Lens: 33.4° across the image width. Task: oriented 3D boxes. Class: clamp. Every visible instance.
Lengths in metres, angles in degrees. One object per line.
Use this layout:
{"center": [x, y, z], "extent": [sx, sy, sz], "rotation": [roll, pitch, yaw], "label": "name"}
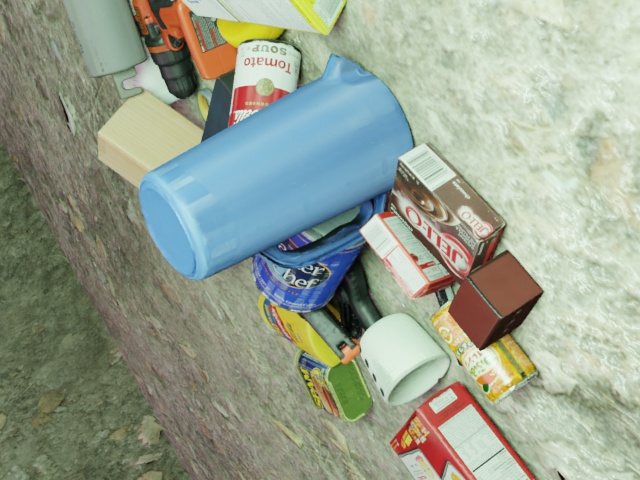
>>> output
{"center": [0.034, 0.064, 1.288], "extent": [0.120, 0.039, 0.171], "rotation": [-8, 106, 64], "label": "clamp"}
{"center": [-0.012, 0.078, 1.294], "extent": [0.210, 0.036, 0.164], "rotation": [47, -179, 34], "label": "clamp"}

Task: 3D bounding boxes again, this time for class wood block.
{"center": [-0.181, -0.094, 1.397], "extent": [0.206, 0.090, 0.090], "rotation": [36, 158, 3], "label": "wood block"}

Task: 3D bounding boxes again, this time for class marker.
{"center": [0.137, 0.082, 1.103], "extent": [0.020, 0.020, 0.121], "rotation": [25, 140, 57], "label": "marker"}

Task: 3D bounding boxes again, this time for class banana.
{"center": [-0.067, -0.234, 1.120], "extent": [0.198, 0.037, 0.069], "rotation": [159, 105, -67], "label": "banana"}

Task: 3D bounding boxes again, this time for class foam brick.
{"center": [0.158, 0.056, 0.972], "extent": [0.051, 0.053, 0.078], "rotation": [52, 159, 19], "label": "foam brick"}

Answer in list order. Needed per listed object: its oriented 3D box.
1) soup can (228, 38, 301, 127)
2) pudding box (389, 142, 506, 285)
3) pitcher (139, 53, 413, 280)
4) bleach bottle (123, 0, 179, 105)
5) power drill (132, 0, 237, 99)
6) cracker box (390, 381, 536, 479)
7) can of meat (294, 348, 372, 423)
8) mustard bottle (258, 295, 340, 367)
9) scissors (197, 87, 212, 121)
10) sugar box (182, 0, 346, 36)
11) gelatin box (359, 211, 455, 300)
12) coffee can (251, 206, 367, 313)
{"center": [-0.057, -0.148, 1.100], "extent": [0.069, 0.068, 0.102], "rotation": [163, 115, -69], "label": "soup can"}
{"center": [0.115, -0.023, 0.983], "extent": [0.113, 0.039, 0.090], "rotation": [51, 159, 22], "label": "pudding box"}
{"center": [-0.039, -0.052, 1.000], "extent": [0.149, 0.242, 0.145], "rotation": [55, 154, 11], "label": "pitcher"}
{"center": [-0.248, -0.303, 1.398], "extent": [0.103, 0.068, 0.251], "rotation": [33, 145, 46], "label": "bleach bottle"}
{"center": [-0.166, -0.245, 1.293], "extent": [0.188, 0.057, 0.184], "rotation": [27, 142, 55], "label": "power drill"}
{"center": [0.180, 0.278, 1.203], "extent": [0.214, 0.072, 0.164], "rotation": [52, 159, 15], "label": "cracker box"}
{"center": [0.020, 0.197, 1.478], "extent": [0.084, 0.057, 0.102], "rotation": [17, 135, 57], "label": "can of meat"}
{"center": [-0.034, 0.104, 1.470], "extent": [0.192, 0.058, 0.096], "rotation": [24, 145, 58], "label": "mustard bottle"}
{"center": [-0.141, -0.135, 1.448], "extent": [0.096, 0.016, 0.202], "rotation": [56, 159, 12], "label": "scissors"}
{"center": [-0.071, -0.241, 0.993], "extent": [0.176, 0.048, 0.093], "rotation": [21, 168, 37], "label": "sugar box"}
{"center": [0.089, 0.013, 1.040], "extent": [0.030, 0.073, 0.089], "rotation": [-45, 73, 29], "label": "gelatin box"}
{"center": [-0.008, 0.001, 1.164], "extent": [0.103, 0.102, 0.140], "rotation": [52, 145, 17], "label": "coffee can"}
